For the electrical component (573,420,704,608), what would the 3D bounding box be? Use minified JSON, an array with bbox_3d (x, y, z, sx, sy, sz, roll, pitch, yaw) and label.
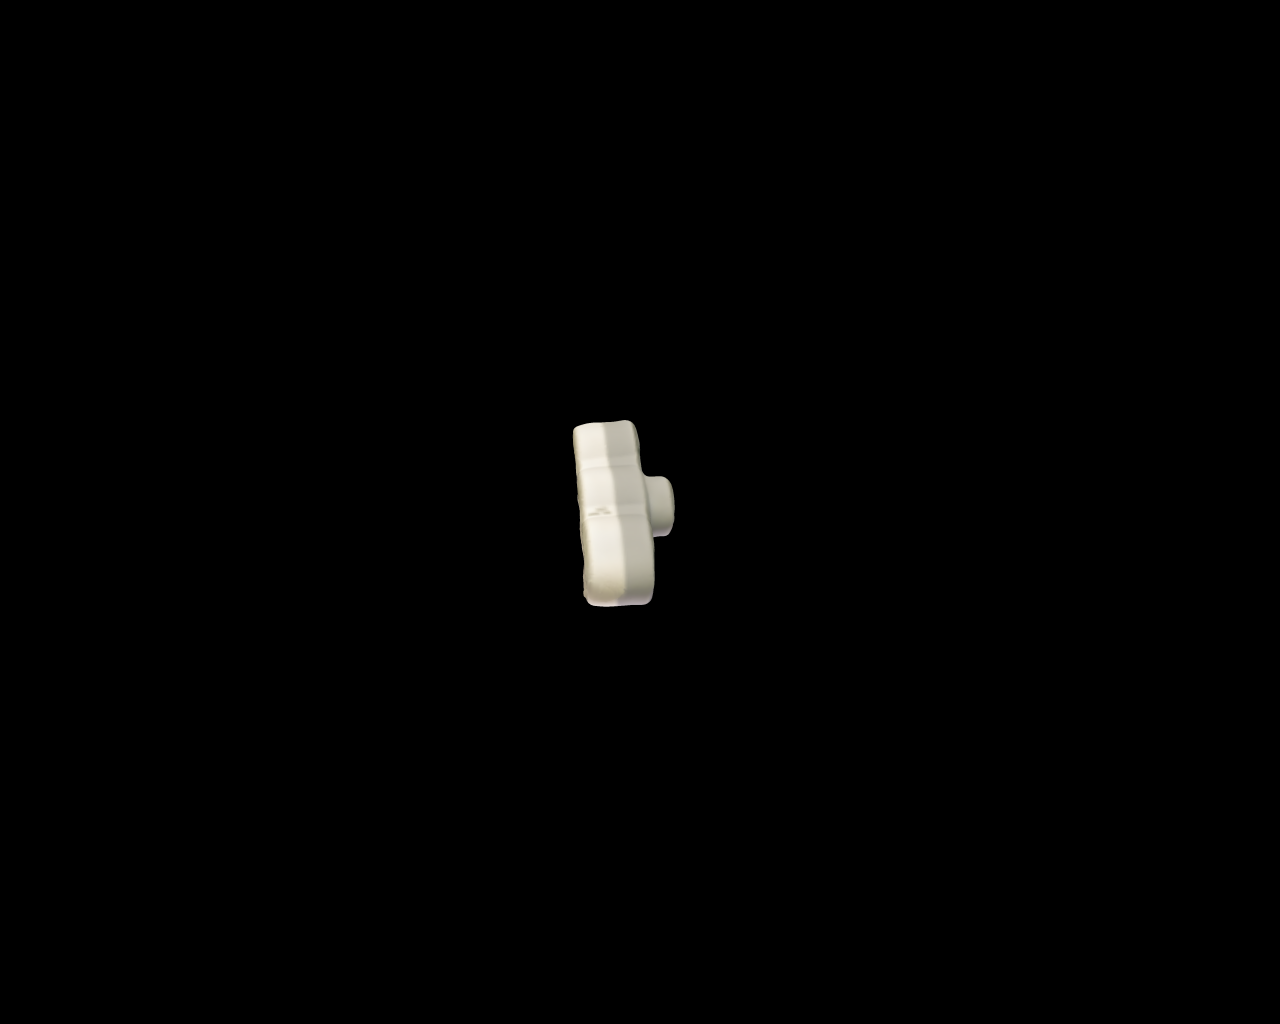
[{"bbox_3d":[0.001,-0.003,0.650,0.074,0.052,0.138,-4,44,-4],"label":"electrical component"}]
